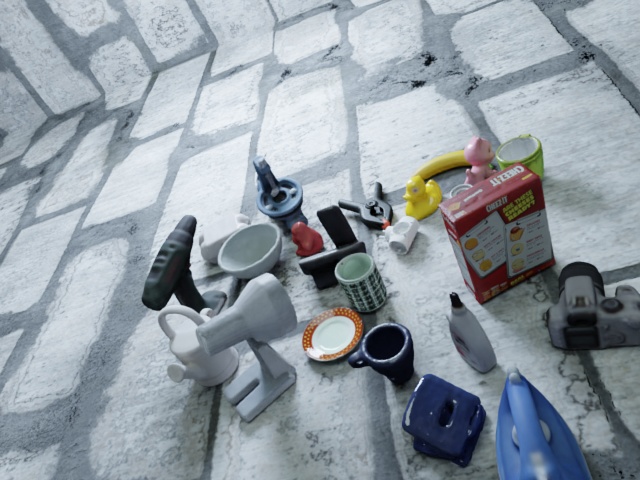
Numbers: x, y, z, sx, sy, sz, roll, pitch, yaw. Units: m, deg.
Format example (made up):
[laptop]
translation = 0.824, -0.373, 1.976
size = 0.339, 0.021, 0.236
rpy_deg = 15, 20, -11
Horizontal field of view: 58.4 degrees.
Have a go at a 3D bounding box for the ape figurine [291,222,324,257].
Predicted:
[ape figurine]
translation = -0.037, -0.005, 1.340
size = 0.076, 0.092, 0.077
rpy_deg = -25, 37, 4

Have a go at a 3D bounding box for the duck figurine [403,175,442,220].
[duck figurine]
translation = 0.227, -0.108, 1.300
size = 0.105, 0.086, 0.077
rpy_deg = -44, 40, -20

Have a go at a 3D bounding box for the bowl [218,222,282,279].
[bowl]
translation = -0.156, 0.038, 1.379
size = 0.167, 0.075, 0.167
rpy_deg = -17, 38, 14

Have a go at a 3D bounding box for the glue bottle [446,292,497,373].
[glue bottle]
translation = 0.235, 0.142, 0.928
size = 0.037, 0.174, 0.077
rpy_deg = -38, 38, -13

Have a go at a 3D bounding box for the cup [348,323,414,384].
[cup]
translation = 0.114, 0.210, 0.989
size = 0.117, 0.095, 0.091
rpy_deg = -24, 37, 5

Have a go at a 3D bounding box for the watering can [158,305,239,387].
[watering can]
translation = -0.249, 0.205, 1.141
size = 0.101, 0.195, 0.172
rpy_deg = -24, 37, 5

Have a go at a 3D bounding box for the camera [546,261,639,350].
[camera]
translation = 0.438, 0.093, 0.918
size = 0.142, 0.101, 0.137
rpy_deg = -8, 41, 25

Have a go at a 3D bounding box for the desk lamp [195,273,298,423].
[desk lamp]
translation = -0.122, 0.192, 1.059
size = 0.203, 0.214, 0.117
rpy_deg = -41, 39, -16

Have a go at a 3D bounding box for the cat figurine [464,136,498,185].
[cat figurine]
translation = 0.349, -0.171, 1.271
size = 0.067, 0.118, 0.128
rpy_deg = 4, 47, 35

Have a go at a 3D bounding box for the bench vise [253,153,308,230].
[bench vise]
translation = -0.132, -0.128, 1.437
size = 0.206, 0.220, 0.122
rpy_deg = 19, 57, 44

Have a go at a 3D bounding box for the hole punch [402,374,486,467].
[hole punch]
translation = 0.191, 0.270, 0.873
size = 0.100, 0.091, 0.109
rpy_deg = 6, 48, 37

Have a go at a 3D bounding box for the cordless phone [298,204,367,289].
[cordless phone]
translation = 0.011, 0.004, 1.220
size = 0.147, 0.185, 0.094
rpy_deg = -20, 38, 10

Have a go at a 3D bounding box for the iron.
[iron]
translation = 0.286, 0.261, 0.782
size = 0.118, 0.142, 0.258
rpy_deg = -17, 38, 14

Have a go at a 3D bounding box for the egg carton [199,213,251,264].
[egg carton]
translation = -0.243, -0.005, 1.487
size = 0.150, 0.070, 0.107
rpy_deg = -28, 37, 0

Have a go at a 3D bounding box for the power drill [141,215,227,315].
[power drill]
translation = -0.301, 0.087, 1.299
size = 0.075, 0.209, 0.230
rpy_deg = -2, 44, 30
